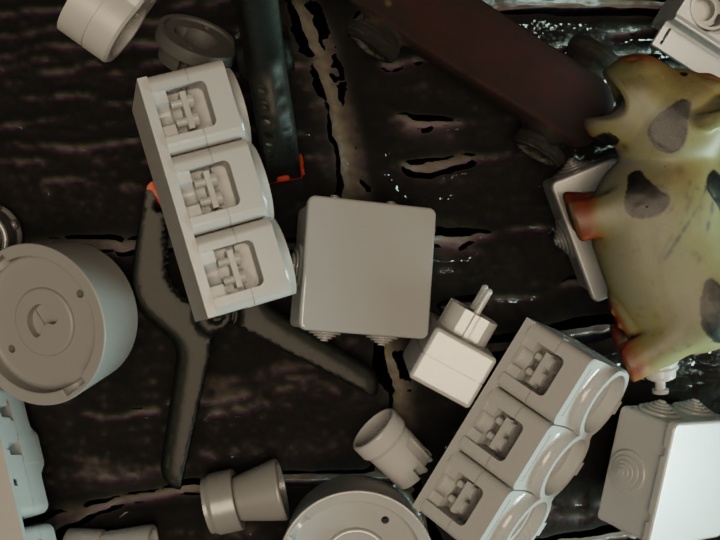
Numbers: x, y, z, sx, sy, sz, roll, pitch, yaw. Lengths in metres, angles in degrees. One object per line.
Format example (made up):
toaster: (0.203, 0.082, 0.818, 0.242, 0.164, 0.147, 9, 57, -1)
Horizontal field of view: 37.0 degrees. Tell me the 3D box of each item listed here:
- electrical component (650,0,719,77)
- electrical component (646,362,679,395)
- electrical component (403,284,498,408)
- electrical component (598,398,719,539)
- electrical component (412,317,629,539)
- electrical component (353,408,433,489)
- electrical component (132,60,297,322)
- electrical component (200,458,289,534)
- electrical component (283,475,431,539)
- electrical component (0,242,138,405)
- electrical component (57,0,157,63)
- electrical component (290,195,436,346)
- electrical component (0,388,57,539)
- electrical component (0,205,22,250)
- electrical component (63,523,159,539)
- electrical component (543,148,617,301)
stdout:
electrical component: (0.264, -0.153, 0.725, 0.121, 0.063, 0.078, 31, 96, -6)
electrical component: (0.212, 0.049, 0.763, 0.040, 0.040, 0.078, -4, 99, -2)
electrical component: (0.070, 0.045, 0.744, 0.047, 0.065, 0.076, 29, 96, -6)
electrical component: (0.218, 0.140, 0.754, 0.100, 0.048, 0.099, 4, 100, -39)
electrical component: (0.116, 0.118, 0.735, 0.062, 0.089, 0.150, 34, 97, 31)
electrical component: (0.024, 0.128, 0.768, 0.040, 0.040, 0.046, -43, 103, 4)
electrical component: (-0.093, -0.048, 0.688, 0.062, 0.089, 0.150, -17, 90, -14)
electrical component: (-0.082, 0.162, 0.766, 0.055, 0.045, 0.045, -13, 98, 0)
electrical component: (-0.003, 0.199, 0.766, 0.108, 0.060, 0.108, 0, 98, -2)
electrical component: (-0.203, 0.032, 0.731, 0.108, 0.060, 0.108, 3, 100, 20)
electrical component: (-0.158, -0.214, 0.707, 0.074, 0.052, 0.138, 36, 95, -6)
electrical component: (0.000, 0.000, 0.730, 0.100, 0.048, 0.099, 5, 85, -15)
electrical component: (-0.266, 0.183, 0.729, 0.105, 0.060, 0.186, -18, 79, 4)
electrical component: (-0.258, -0.020, 0.725, 0.048, 0.062, 0.048, 0, 98, -2)
electrical component: (-0.181, 0.203, 0.771, 0.065, 0.044, 0.044, 1, 98, 2)
electrical component: (0.183, -0.037, 0.746, 0.100, 0.048, 0.099, -22, 98, 1)
